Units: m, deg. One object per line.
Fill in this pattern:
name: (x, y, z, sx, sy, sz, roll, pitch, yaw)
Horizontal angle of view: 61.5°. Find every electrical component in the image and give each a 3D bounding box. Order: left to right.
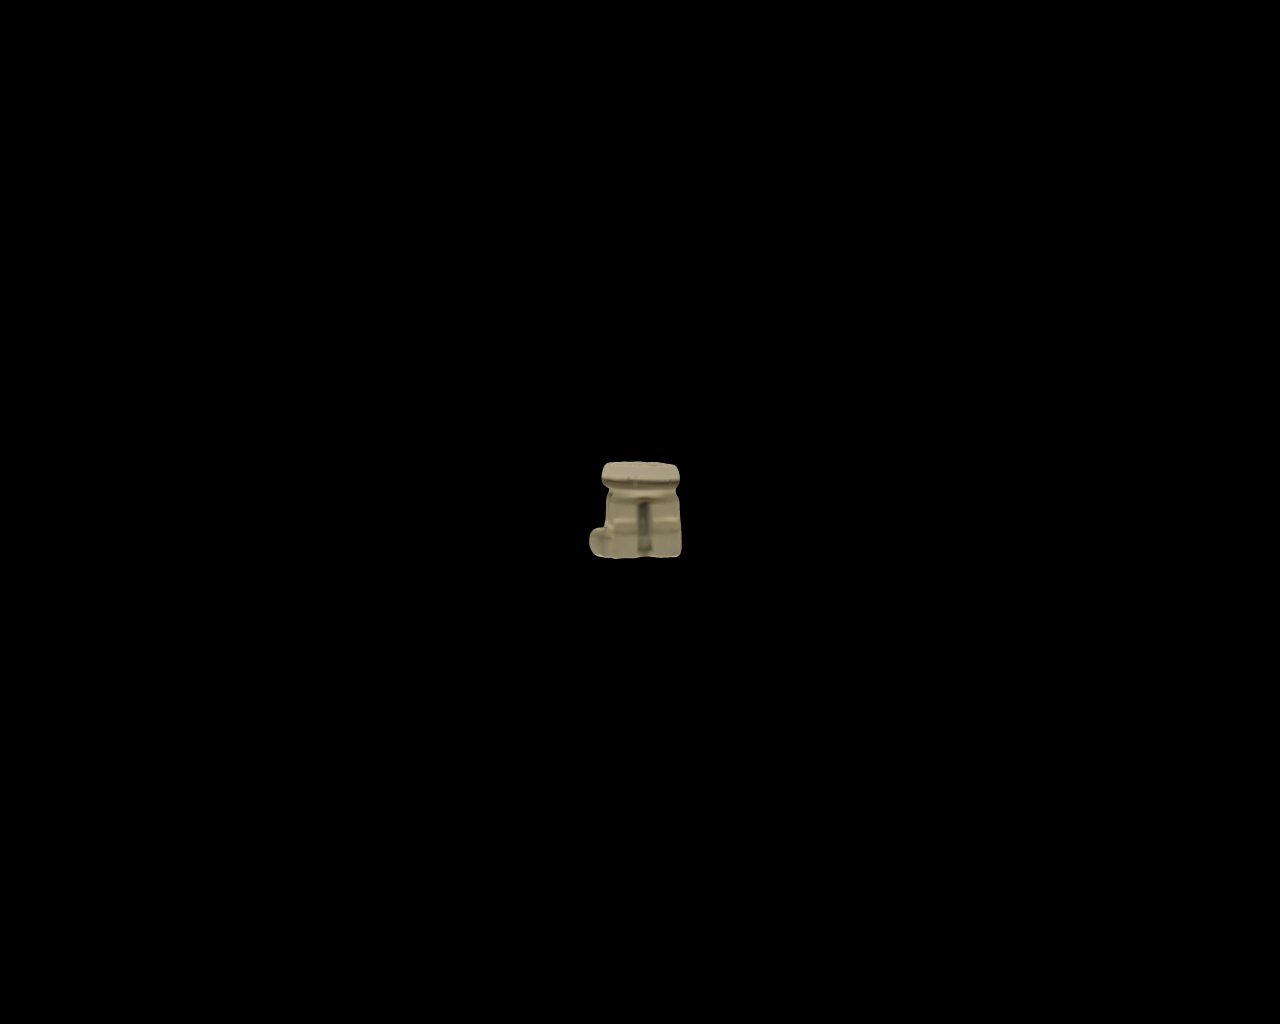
electrical component: (0.001, -0.003, 0.650, 0.066, 0.055, 0.048, -1, 8, -9)
